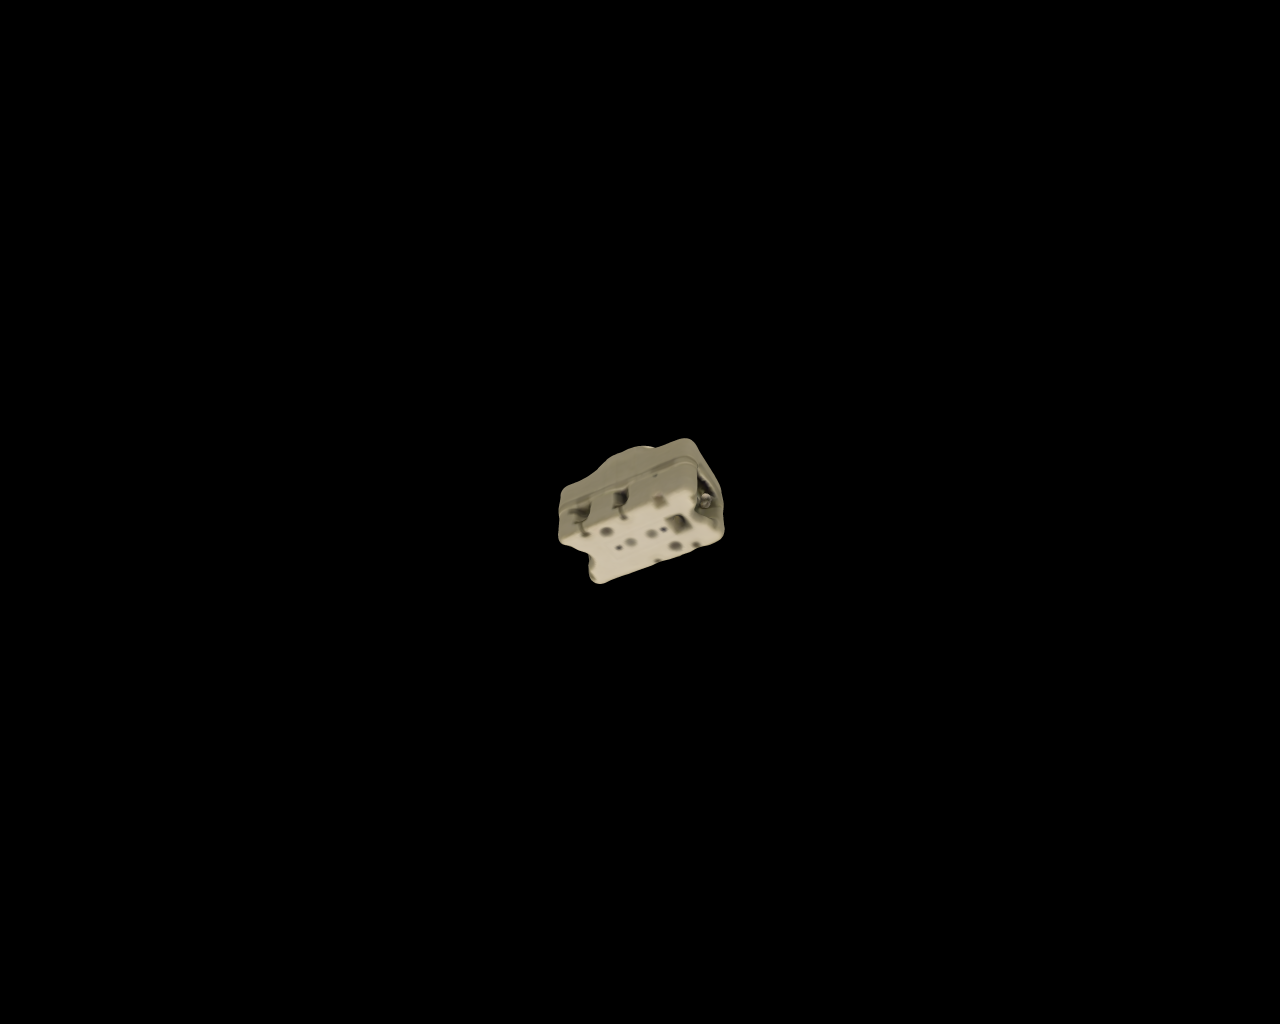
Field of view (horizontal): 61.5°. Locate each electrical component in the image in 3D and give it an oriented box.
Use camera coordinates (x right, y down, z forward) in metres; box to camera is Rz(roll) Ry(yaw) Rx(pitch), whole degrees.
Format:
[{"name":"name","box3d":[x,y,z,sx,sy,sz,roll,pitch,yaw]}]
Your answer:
[{"name":"electrical component","box3d":[0.001,-0.003,0.650,0.089,0.050,0.056,-22,38,18]}]
